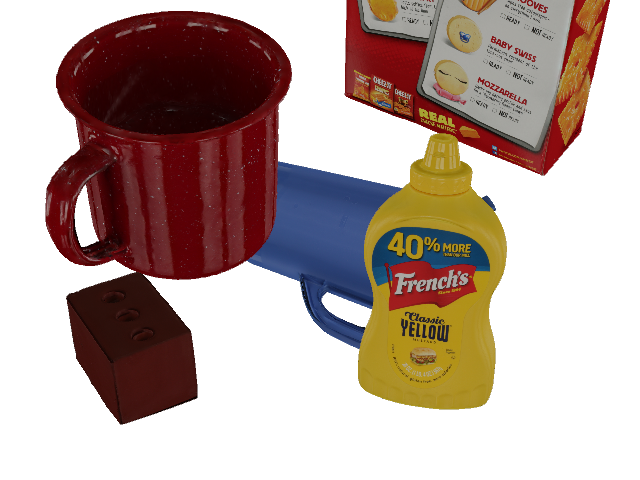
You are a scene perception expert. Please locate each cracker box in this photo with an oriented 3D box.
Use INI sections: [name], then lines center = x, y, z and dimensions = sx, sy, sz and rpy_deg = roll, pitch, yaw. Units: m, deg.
[cracker box]
center = 0.102, -0.167, 0.695
dimensions = 0.164, 0.214, 0.072
rpy_deg = 26, 49, 24

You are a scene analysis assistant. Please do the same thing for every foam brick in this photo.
[foam brick]
center = -0.117, 0.065, 0.659
dimensions = 0.052, 0.051, 0.078
rpy_deg = -19, 37, -27

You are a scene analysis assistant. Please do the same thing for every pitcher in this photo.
[pitcher]
center = 0.041, 0.011, 1.040
dimensions = 0.243, 0.145, 0.149
rpy_deg = 17, 22, 20

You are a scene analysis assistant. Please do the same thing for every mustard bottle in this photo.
[mustard bottle]
center = 0.078, 0.020, 0.731
dimensions = 0.096, 0.192, 0.058
rpy_deg = 7, 24, 13

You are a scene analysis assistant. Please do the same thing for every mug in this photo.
[mug]
center = -0.066, -0.031, 0.443
dimensions = 0.093, 0.081, 0.117
rpy_deg = 26, 48, 24
